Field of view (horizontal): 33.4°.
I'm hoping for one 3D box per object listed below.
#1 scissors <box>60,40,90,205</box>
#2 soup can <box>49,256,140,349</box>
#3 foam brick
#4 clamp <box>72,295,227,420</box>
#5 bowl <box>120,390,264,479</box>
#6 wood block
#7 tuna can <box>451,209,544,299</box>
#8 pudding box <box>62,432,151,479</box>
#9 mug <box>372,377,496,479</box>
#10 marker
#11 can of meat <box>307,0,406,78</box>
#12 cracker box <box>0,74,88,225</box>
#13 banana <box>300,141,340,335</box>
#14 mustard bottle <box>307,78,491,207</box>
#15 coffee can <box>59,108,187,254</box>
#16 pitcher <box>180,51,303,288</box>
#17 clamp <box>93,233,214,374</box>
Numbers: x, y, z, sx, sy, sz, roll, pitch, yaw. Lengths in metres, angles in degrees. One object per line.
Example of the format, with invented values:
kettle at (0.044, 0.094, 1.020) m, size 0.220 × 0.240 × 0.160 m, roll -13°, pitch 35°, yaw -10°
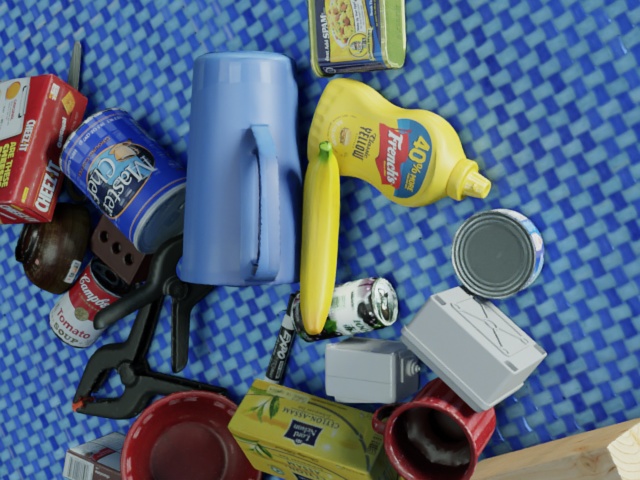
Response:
scissors at (-0.294, -0.130, 1.297) m, size 0.096 × 0.016 × 0.202 m, roll 32°, pitch 111°, yaw 21°
soup can at (-0.272, 0.074, 1.282) m, size 0.102 × 0.068 × 0.068 m, roll -46°, pitch 74°, yaw 27°
foam brick at (-0.223, 0.006, 1.253) m, size 0.078 × 0.051 × 0.053 m, roll 39°, pitch 114°, yaw 20°
clamp at (-0.222, 0.146, 1.280) m, size 0.210 × 0.036 × 0.164 m, roll -25°, pitch 83°, yaw 26°
bowl at (-0.146, 0.252, 1.212) m, size 0.162 × 0.055 × 0.162 m, roll 2°, pitch 81°, yaw -12°
wood block at (0.219, 0.236, 0.978) m, size 0.207 × 0.090 × 0.091 m, roll -29°, pitch 81°, yaw 44°
tuna can at (0.173, 0.013, 1.035) m, size 0.086 × 0.033 × 0.086 m, roll 4°, pitch 99°, yaw 29°
pudding box at (-0.234, 0.272, 1.273) m, size 0.114 × 0.089 × 0.039 m, roll 17°, pitch 103°, yaw 28°
mug at (0.108, 0.180, 1.025) m, size 0.117 × 0.081 × 0.093 m, roll 5°, pitch 109°, yaw 26°
marker at (-0.039, 0.112, 1.180) m, size 0.020 × 0.020 × 0.121 m, roll 25°, pitch 108°, yaw 25°
can of meat at (0.037, -0.217, 1.070) m, size 0.084 × 0.057 × 0.102 m, roll 0°, pitch 96°, yaw 29°
cracker box at (-0.391, -0.104, 1.283) m, size 0.214 × 0.072 × 0.164 m, roll 0°, pitch 69°, yaw 36°
banana at (-0.003, -0.006, 1.078) m, size 0.037 × 0.069 × 0.198 m, roll 5°, pitch 103°, yaw 12°
mustard bottle at (0.082, -0.086, 1.060) m, size 0.192 × 0.058 × 0.096 m, roll 26°, pitch 112°, yaw 24°
coffee can at (-0.211, -0.067, 1.207) m, size 0.140 × 0.102 × 0.103 m, roll 43°, pitch 115°, yaw 18°
pitcher at (-0.075, -0.071, 1.110) m, size 0.149 × 0.144 × 0.243 m, roll 3°, pitch 95°, yaw 28°
clamp at (-0.175, 0.054, 1.197) m, size 0.039 × 0.120 × 0.171 m, roll 15°, pitch 82°, yaw 59°
